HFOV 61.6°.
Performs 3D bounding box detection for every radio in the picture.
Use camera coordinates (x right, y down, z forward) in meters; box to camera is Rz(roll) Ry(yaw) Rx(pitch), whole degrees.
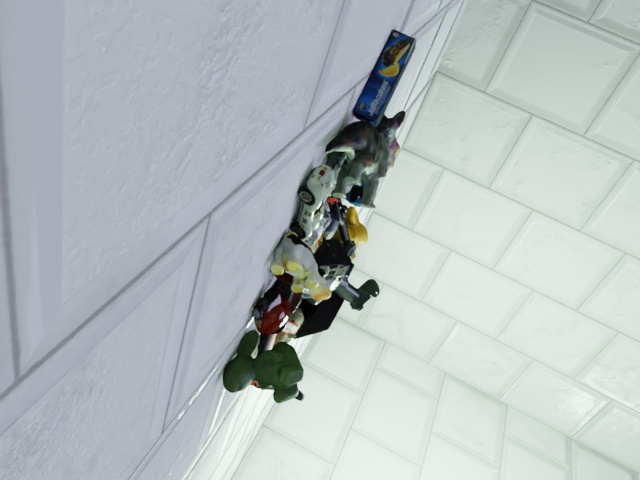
[{"bbox_3d":[-0.026,0.232,1.717,0.229,0.073,0.131,-27,-156,54],"label":"radio"}]

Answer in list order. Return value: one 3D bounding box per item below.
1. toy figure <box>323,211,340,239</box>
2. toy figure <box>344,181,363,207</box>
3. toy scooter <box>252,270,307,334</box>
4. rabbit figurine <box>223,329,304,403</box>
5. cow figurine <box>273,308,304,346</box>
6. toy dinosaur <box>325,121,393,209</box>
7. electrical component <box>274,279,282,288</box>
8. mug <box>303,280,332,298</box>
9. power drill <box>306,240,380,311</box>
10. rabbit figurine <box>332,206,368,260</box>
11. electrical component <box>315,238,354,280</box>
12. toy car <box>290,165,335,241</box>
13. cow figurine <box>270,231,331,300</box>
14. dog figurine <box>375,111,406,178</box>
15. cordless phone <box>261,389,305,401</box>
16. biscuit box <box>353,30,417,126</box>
[{"bbox_3d":[-0.002,-0.004,1.444,0.154,0.058,0.064,-59,170,21],"label":"toy figure"},{"bbox_3d":[0.109,-0.142,1.532,0.089,0.082,0.180,-60,-175,5],"label":"toy figure"},{"bbox_3d":[-0.090,0.120,1.181,0.184,0.075,0.135,-52,151,-10],"label":"toy scooter"},{"bbox_3d":[-0.138,0.283,1.215,0.121,0.170,0.159,111,-33,-48],"label":"rabbit figurine"},{"bbox_3d":[-0.104,0.257,1.556,0.127,0.085,0.195,-60,173,31],"label":"cow figurine"},{"bbox_3d":[0.085,-0.192,1.189,0.404,0.131,0.192,61,43,-76],"label":"toy dinosaur"},{"bbox_3d":[-0.090,0.125,1.317,0.119,0.048,0.074,-49,165,-58],"label":"electrical component"},{"bbox_3d":[-0.038,0.107,1.402,0.109,0.107,0.081,-60,-142,36],"label":"mug"},{"bbox_3d":[0.080,0.117,1.567,0.232,0.207,0.086,-46,-137,18],"label":"power drill"},{"bbox_3d":[0.078,-0.020,1.648,0.173,0.122,0.162,-8,90,-43],"label":"rabbit figurine"},{"bbox_3d":[0.004,0.046,1.356,0.134,0.115,0.058,-2,130,-30],"label":"electrical component"},{"bbox_3d":[-0.015,-0.071,1.099,0.073,0.056,0.201,-58,171,-36],"label":"toy car"},{"bbox_3d":[-0.032,0.058,1.135,0.167,0.068,0.098,47,37,-42],"label":"cow figurine"},{"bbox_3d":[0.182,-0.296,1.525,0.191,0.109,0.219,-56,167,-43],"label":"dog figurine"},{"bbox_3d":[-0.121,0.387,1.495,0.089,0.184,0.146,-54,170,-28],"label":"cordless phone"},{"bbox_3d":[0.144,-0.357,1.195,0.202,0.059,0.063,-64,174,3],"label":"biscuit box"}]
